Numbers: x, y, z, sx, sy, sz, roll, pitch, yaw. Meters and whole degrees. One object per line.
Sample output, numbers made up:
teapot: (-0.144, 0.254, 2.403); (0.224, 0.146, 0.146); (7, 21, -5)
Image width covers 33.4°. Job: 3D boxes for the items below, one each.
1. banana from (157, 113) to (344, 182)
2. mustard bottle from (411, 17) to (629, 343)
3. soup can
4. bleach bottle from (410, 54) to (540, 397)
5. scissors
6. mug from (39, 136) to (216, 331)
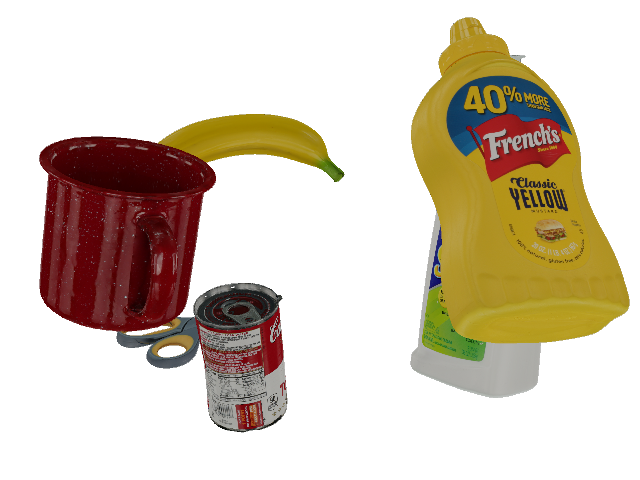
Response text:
banana: (-0.074, -0.086, 0.978); (0.197, 0.070, 0.037); (-3, -42, -23)
mustard bottle: (0.100, -0.041, 0.588); (0.096, 0.191, 0.058); (0, -27, -21)
soup can: (-0.063, 0.095, 0.860); (0.068, 0.102, 0.068); (-3, 27, 1)
bleach bottle: (0.125, -0.014, 0.811); (0.067, 0.251, 0.103); (-7, 15, -40)
scissors: (-0.116, 0.097, 1.149); (0.201, 0.016, 0.096); (-7, 31, -24)
mug: (-0.102, 0.001, 0.569); (0.093, 0.081, 0.117); (-3, 25, -31)
